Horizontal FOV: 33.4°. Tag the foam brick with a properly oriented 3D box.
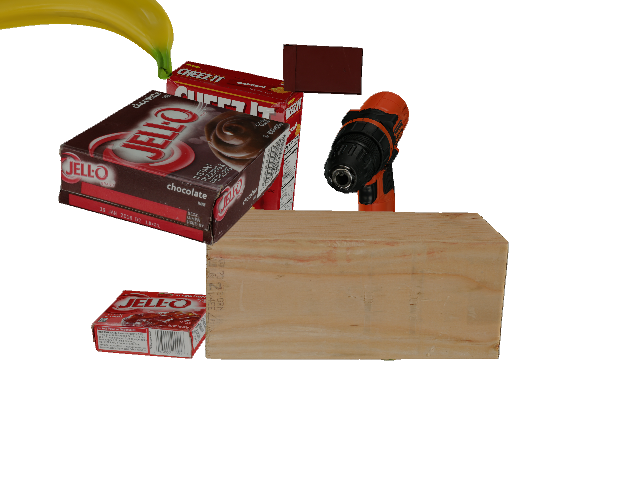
[{"bbox_3d":[0.002,-0.186,1.164,0.078,0.051,0.053,0,11,-16],"label":"foam brick"}]

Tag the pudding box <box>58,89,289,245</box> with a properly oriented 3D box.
[{"bbox_3d":[-0.078,-0.043,0.587,0.090,0.039,0.113,16,25,11],"label":"pudding box"}]

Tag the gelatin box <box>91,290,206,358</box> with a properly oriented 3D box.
[{"bbox_3d":[-0.142,0.070,0.921,0.089,0.030,0.073,3,21,12],"label":"gelatin box"}]

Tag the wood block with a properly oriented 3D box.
[{"bbox_3d":[0.020,0.031,0.772,0.206,0.090,0.091,1,14,-6],"label":"wood block"}]

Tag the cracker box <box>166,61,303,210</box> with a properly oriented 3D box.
[{"bbox_3d":[-0.116,-0.106,1.369,0.164,0.214,0.072,14,29,14],"label":"cracker box"}]

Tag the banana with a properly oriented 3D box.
[{"bbox_3d":[-0.192,-0.178,0.838,0.198,0.069,0.037,15,-38,18],"label":"banana"}]

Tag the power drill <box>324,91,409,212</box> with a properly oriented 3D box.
[{"bbox_3d":[0.045,-0.030,1.000,0.057,0.188,0.184,8,28,16],"label":"power drill"}]
